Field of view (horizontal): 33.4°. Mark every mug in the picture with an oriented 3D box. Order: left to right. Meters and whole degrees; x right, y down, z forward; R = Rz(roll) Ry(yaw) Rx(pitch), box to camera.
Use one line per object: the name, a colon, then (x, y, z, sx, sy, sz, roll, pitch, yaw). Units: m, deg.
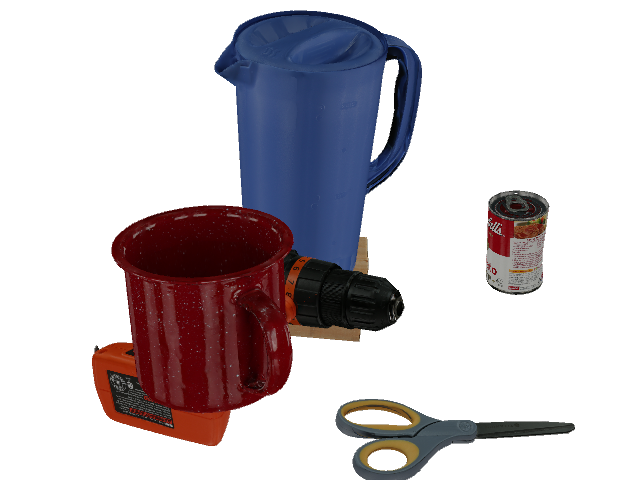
mug: (-0.051, 0.040, 0.552, 0.093, 0.081, 0.117, -20, 30, -34)

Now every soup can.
soup can: (0.226, 0.002, 1.230, 0.068, 0.102, 0.068, -2, 30, 1)

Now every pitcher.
pitcher: (-0.004, -0.078, 0.974, 0.149, 0.243, 0.144, 16, 36, 18)

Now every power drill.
power drill: (-0.055, 0.067, 0.757, 0.185, 0.057, 0.187, 7, 28, 28)

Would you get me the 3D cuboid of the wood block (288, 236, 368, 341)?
wood block: (-0.057, 0.042, 1.130, 0.206, 0.091, 0.090, 6, 19, 0)

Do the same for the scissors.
scissors: (0.111, 0.170, 0.878, 0.202, 0.016, 0.096, 8, 35, 5)
